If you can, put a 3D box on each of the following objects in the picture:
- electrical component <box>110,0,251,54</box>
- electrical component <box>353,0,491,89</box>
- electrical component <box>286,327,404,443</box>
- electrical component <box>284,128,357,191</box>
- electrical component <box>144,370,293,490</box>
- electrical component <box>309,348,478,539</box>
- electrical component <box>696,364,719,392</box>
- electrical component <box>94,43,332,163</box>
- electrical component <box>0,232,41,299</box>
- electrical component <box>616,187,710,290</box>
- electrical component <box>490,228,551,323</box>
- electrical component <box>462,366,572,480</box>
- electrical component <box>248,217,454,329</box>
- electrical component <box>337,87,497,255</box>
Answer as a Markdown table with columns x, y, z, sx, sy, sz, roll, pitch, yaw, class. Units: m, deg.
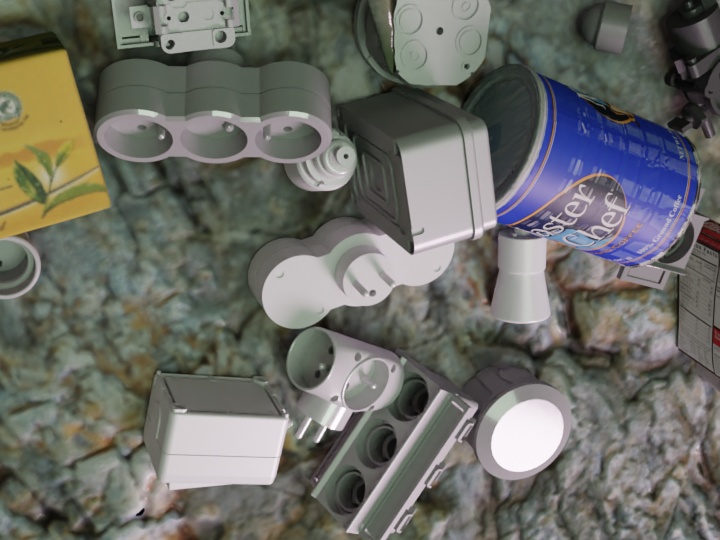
| x | y | z | sx | sy | sz | roll | pitch | yaw | class |
| --- | --- | --- | --- | --- | --- | --- | --- | --- | --- |
| -0.101 | -0.150 | 0.622 | 0.081 | 0.064 | 0.042 | -11 | 115 | -18 | electrical component |
| 0.040 | -0.155 | 0.683 | 0.080 | 0.051 | 0.080 | -8 | 113 | -19 | electrical component |
| -0.018 | 0.084 | 0.741 | 0.077 | 0.044 | 0.079 | 23 | 99 | -48 | electrical component |
| -0.021 | -0.070 | 0.680 | 0.040 | 0.078 | 0.040 | -1 | 94 | -19 | electrical component |
| -0.093 | 0.110 | 0.728 | 0.096 | 0.062 | 0.061 | 6 | 108 | -24 | electrical component |
| 0.028 | 0.131 | 0.783 | 0.063 | 0.079 | 0.121 | 25 | 100 | -50 | electrical component |
| 0.306 | 0.086 | 0.887 | 0.040 | 0.046 | 0.040 | -8 | 113 | -19 | electrical component |
| -0.087 | -0.108 | 0.645 | 0.138 | 0.073 | 0.052 | 0 | 152 | -5 | electrical component |
| -0.213 | -0.009 | 0.642 | 0.040 | 0.046 | 0.040 | -8 | 113 | -19 | electrical component |
| 0.214 | -0.031 | 0.794 | 0.042 | 0.064 | 0.081 | 13 | 105 | -27 | electrical component |
| 0.117 | 0.001 | 0.782 | 0.044 | 0.044 | 0.065 | -7 | 108 | -19 | electrical component |
| 0.116 | 0.114 | 0.820 | 0.080 | 0.051 | 0.080 | -8 | 113 | -19 | electrical component |
| 0.000 | 0.000 | 0.715 | 0.138 | 0.074 | 0.052 | -19 | 116 | -14 | electrical component |
| 0.035 | -0.066 | 0.680 | 0.057 | 0.113 | 0.078 | -17 | 116 | -16 | electrical component |
